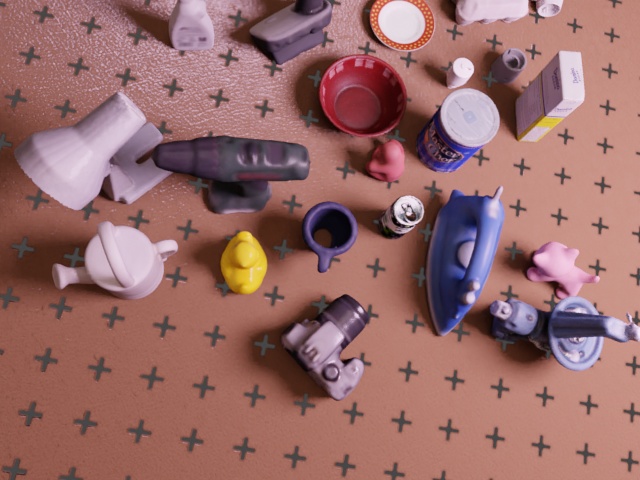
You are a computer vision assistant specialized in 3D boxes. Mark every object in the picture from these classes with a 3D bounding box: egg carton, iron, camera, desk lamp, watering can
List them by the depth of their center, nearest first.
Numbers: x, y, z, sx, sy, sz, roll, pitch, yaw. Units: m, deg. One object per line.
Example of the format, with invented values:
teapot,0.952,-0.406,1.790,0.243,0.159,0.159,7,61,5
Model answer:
watering can,-0.303,0.034,0.856,0.173,0.194,0.101,-40,86,-14
desk lamp,-0.330,-0.132,0.877,0.203,0.213,0.118,-40,86,-14
camera,0.027,0.164,0.924,0.137,0.100,0.143,-43,87,-14
iron,0.254,0.034,0.965,0.118,0.141,0.258,16,76,-4
egg carton,0.331,-0.478,1.124,0.150,0.069,0.107,-9,79,-10

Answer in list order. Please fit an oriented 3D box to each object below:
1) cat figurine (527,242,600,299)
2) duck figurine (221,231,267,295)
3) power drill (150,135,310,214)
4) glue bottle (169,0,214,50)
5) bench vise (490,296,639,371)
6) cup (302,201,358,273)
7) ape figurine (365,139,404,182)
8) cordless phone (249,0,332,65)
cat figurine,0.422,0.047,0.999,0.128,0.117,0.067,28,75,-1
duck figurine,-0.124,0.035,0.938,0.077,0.086,0.104,1,78,-8
power drill,-0.135,-0.104,0.903,0.230,0.208,0.075,-5,78,-9
glue bottle,-0.221,-0.381,0.968,0.078,0.173,0.037,-3,78,-9
bench vise,0.386,0.150,0.919,0.207,0.219,0.121,1,78,-8
cup,0.009,0.003,0.959,0.092,0.095,0.118,11,77,-6
ape figurine,0.120,-0.145,1.009,0.078,0.092,0.076,-26,83,-13
cordless phone,-0.045,-0.404,0.993,0.148,0.185,0.094,-37,85,-14
